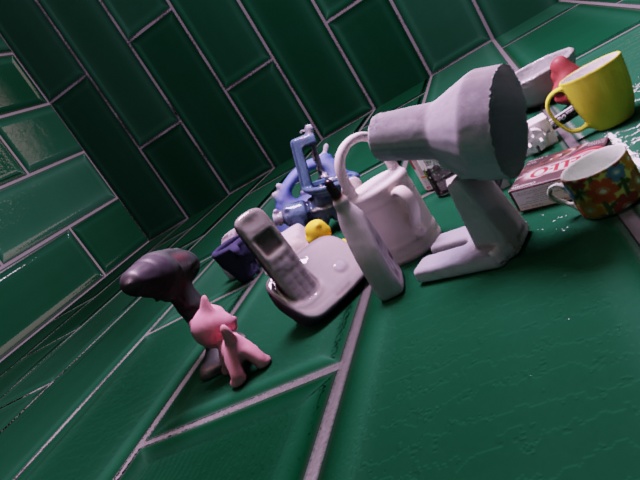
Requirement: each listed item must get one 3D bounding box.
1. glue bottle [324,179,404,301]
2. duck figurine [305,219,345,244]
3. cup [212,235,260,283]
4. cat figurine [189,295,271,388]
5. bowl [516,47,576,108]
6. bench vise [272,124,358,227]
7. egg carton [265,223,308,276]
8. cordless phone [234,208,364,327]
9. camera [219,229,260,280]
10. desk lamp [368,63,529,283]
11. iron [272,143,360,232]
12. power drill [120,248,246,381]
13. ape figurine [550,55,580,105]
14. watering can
[{"bbox_3d":[0.054,-0.006,0.750,0.037,0.173,0.078,-28,14,16],"label":"glue bottle"},{"bbox_3d":[0.009,0.004,1.004,0.078,0.086,0.104,-38,15,-22],"label":"duck figurine"},{"bbox_3d":[-0.171,0.045,1.244,0.092,0.095,0.117,-36,14,-13],"label":"cup"},{"bbox_3d":[-0.138,0.134,0.806,0.067,0.118,0.127,-37,14,-19],"label":"cat figurine"},{"bbox_3d":[0.453,-0.321,1.180,0.167,0.075,0.167,-30,14,9],"label":"bowl"},{"bbox_3d":[-0.017,-0.114,1.191,0.207,0.220,0.121,-36,14,-14],"label":"bench vise"},{"bbox_3d":[-0.061,0.025,1.121,0.107,0.069,0.150,-31,13,5],"label":"egg carton"},{"bbox_3d":[-0.028,0.017,0.827,0.148,0.185,0.094,-42,16,-33],"label":"cordless phone"},{"bbox_3d":[-0.167,0.006,1.361,0.143,0.101,0.137,-28,14,18],"label":"camera"},{"bbox_3d":[0.159,-0.073,0.662,0.202,0.214,0.118,-19,19,44],"label":"desk lamp"},{"bbox_3d":[-0.034,-0.122,1.428,0.259,0.141,0.118,-37,14,-18],"label":"iron"},{"bbox_3d":[-0.202,0.102,0.868,0.075,0.208,0.229,-31,14,5],"label":"power drill"},{"bbox_3d":[0.454,-0.296,1.052,0.078,0.092,0.076,-34,14,-7],"label":"ape figurine"},{"bbox_3d":[0.085,-0.065,0.844,0.172,0.194,0.101,-15,22,51],"label":"watering can"}]
